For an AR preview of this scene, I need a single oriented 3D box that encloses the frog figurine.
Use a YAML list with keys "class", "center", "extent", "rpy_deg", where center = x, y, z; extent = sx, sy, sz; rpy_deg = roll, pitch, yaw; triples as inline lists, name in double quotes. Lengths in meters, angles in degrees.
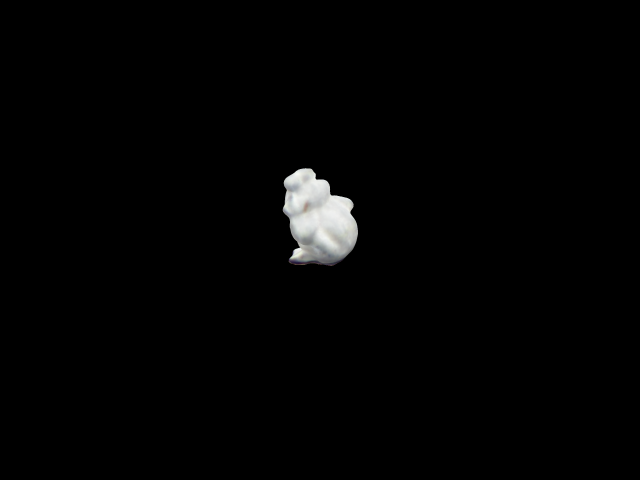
- class: "frog figurine"
  center: [0.003, -0.043, 0.850]
  extent: [0.124, 0.156, 0.139]
  rpy_deg: [26, 38, 38]
